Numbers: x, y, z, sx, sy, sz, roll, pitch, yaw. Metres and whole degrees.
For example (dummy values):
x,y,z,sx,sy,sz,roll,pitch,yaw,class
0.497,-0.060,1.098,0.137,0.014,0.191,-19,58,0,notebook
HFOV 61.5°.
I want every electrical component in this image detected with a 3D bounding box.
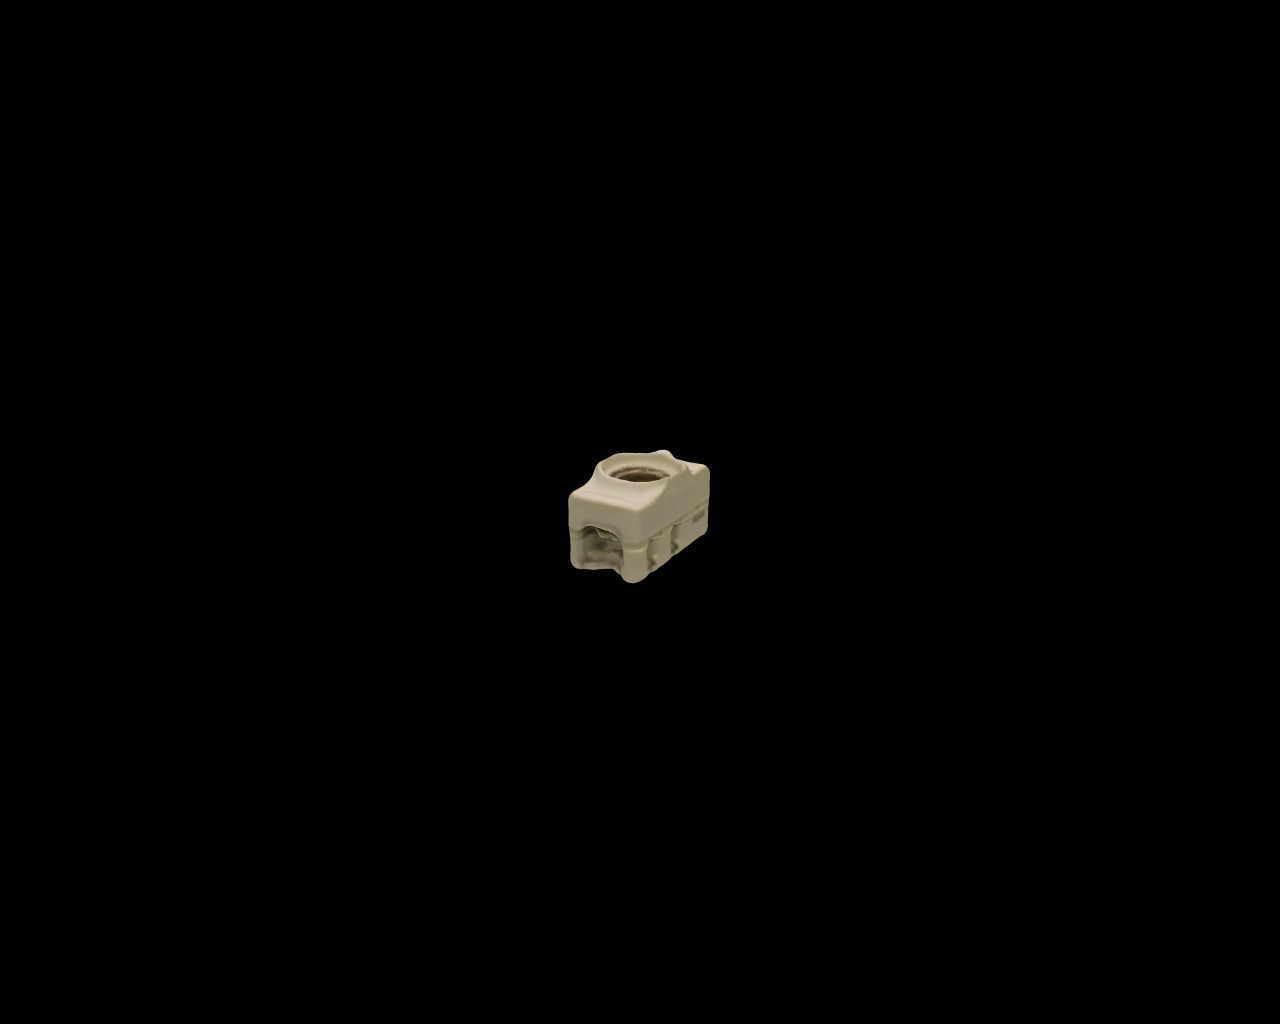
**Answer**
x,y,z,sx,sy,sz,roll,pitch,yaw,class
0.001,-0.003,0.650,0.050,0.055,0.090,13,26,29,electrical component
